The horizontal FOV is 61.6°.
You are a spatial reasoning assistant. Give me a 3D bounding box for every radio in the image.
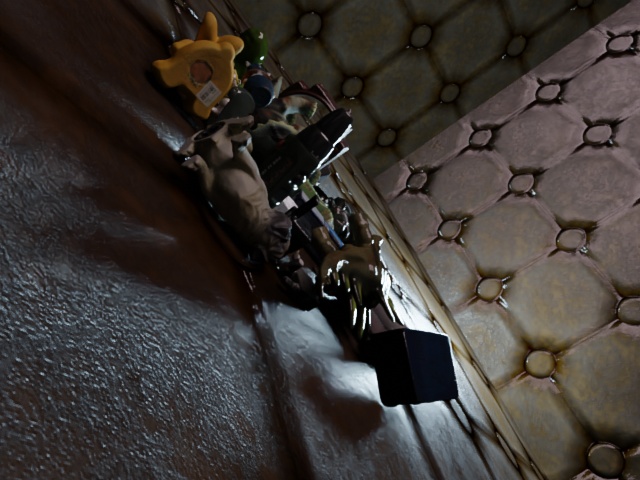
[{"bbox_3d":[0.182,0.239,1.005,0.229,0.073,0.131,19,59,-54],"label":"radio"}]

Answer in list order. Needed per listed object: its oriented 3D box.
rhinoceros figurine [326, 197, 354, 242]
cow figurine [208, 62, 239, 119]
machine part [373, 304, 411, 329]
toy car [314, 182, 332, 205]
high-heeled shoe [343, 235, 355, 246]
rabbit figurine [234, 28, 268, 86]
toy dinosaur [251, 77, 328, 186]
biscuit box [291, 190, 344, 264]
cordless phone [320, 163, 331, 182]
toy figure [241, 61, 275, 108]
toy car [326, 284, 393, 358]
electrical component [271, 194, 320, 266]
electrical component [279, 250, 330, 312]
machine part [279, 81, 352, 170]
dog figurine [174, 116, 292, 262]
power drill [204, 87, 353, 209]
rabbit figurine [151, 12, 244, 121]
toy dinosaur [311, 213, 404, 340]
[{"bbox_3d":[0.046,-0.049,1.279,0.190,0.073,0.112,-69,152,-69],"label":"rhinoceros figurine"},{"bbox_3d":[-0.195,-0.271,1.016,0.068,0.098,0.167,79,-2,-58],"label":"cow figurine"},{"bbox_3d":[0.139,0.178,1.136,0.243,0.079,0.079,52,13,-17],"label":"machine part"},{"bbox_3d":[-0.017,-0.110,1.347,0.073,0.056,0.201,50,10,5],"label":"toy car"},{"bbox_3d":[0.087,0.045,1.369,0.249,0.086,0.145,-66,152,-57],"label":"high-heeled shoe"},{"bbox_3d":[-0.174,-0.373,1.151,0.121,0.170,0.159,59,13,13],"label":"rabbit figurine"},{"bbox_3d":[-0.097,-0.233,1.099,0.192,0.131,0.405,8,38,-37],"label":"toy dinosaur"},{"bbox_3d":[-0.002,-0.003,1.098,0.202,0.063,0.059,52,12,-18],"label":"biscuit box"},{"bbox_3d":[-0.068,-0.221,1.419,0.184,0.089,0.146,17,52,-46],"label":"cordless phone"},{"bbox_3d":[-0.125,-0.307,1.058,0.064,0.058,0.155,51,12,-33],"label":"toy figure"},{"bbox_3d":[0.075,0.141,1.036,0.202,0.053,0.089,58,27,6],"label":"toy car"},{"bbox_3d":[-0.040,-0.020,0.864,0.047,0.119,0.075,51,10,-20],"label":"electrical component"},{"bbox_3d":[-0.026,0.066,0.863,0.102,0.045,0.078,47,13,-35],"label":"electrical component"},{"bbox_3d":[-0.041,-0.264,1.302,0.201,0.201,0.087,55,14,-4],"label":"machine part"},{"bbox_3d":[-0.117,-0.072,0.800,0.172,0.121,0.190,-98,165,-57],"label":"dog figurine"},{"bbox_3d":[-0.081,-0.169,0.896,0.207,0.232,0.086,42,6,20],"label":"power drill"},{"bbox_3d":[-0.217,-0.312,0.936,0.121,0.162,0.173,34,4,-31],"label":"rabbit figurine"},{"bbox_3d":[0.065,0.059,0.902,0.471,0.105,0.198,24,41,-64],"label":"toy dinosaur"}]
